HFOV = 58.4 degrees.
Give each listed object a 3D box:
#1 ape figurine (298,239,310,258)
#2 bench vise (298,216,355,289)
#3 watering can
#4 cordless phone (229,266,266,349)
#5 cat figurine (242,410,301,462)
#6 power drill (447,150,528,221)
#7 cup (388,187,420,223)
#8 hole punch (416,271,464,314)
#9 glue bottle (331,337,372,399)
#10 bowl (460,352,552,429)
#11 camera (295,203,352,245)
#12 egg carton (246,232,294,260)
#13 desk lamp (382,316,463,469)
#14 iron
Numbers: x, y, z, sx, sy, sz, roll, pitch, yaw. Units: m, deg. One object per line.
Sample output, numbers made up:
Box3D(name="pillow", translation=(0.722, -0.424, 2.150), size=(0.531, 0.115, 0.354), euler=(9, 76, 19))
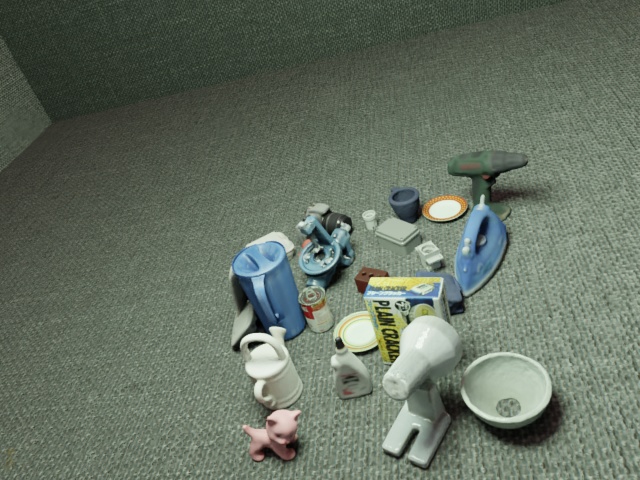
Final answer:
Box3D(name="ape figurine", translation=(-0.026, 0.038, 1.632), size=(0.076, 0.092, 0.077), euler=(-33, 37, -20))
Box3D(name="bench vise", translation=(0.003, 0.006, 1.550), size=(0.121, 0.220, 0.207), euler=(-3, 38, 22))
Box3D(name="watering can", translation=(-0.113, 0.269, 1.262), size=(0.101, 0.194, 0.172), euler=(-17, 34, 2))
Box3D(name="cordless phone", translation=(-0.204, 0.168, 1.452), size=(0.094, 0.185, 0.147), euler=(-15, 35, 6))
Box3D(name="cat figurine", translation=(-0.094, 0.386, 1.159), size=(0.127, 0.118, 0.067), euler=(-9, 36, 13))
Box3D(name="power drill", translation=(0.465, -0.156, 1.572), size=(0.228, 0.209, 0.076), euler=(14, 46, 38))
Box3D(name="cup", translation=(0.248, -0.101, 1.696), size=(0.092, 0.095, 0.117), euler=(-27, 35, -11))
Box3D(name="hole punch", translation=(0.287, 0.121, 1.374), size=(0.101, 0.091, 0.108), euler=(-16, 35, 4))
Box3D(name="glue bottle", translation=(0.057, 0.266, 1.207), size=(0.078, 0.173, 0.037), euler=(-16, 35, 3))
Box3D(name="bowl", translation=(0.359, 0.302, 1.104), size=(0.167, 0.075, 0.167), euler=(-12, 35, 9))
Box3D(name="camera", translation=(0.016, -0.048, 1.725), size=(0.136, 0.101, 0.143), euler=(11, 44, 35))
Box3D(name="egg carton", translation=(-0.154, 0.037, 1.713), size=(0.150, 0.069, 0.107), euler=(-28, 36, -14))
Box3D(name="desk lamp", translation=(0.190, 0.280, 1.090), size=(0.117, 0.214, 0.203), euler=(9, 43, 34))
Box3D(name="iron", translation=(0.390, 0.008, 1.438), size=(0.118, 0.142, 0.259), euler=(4, 40, 29))
